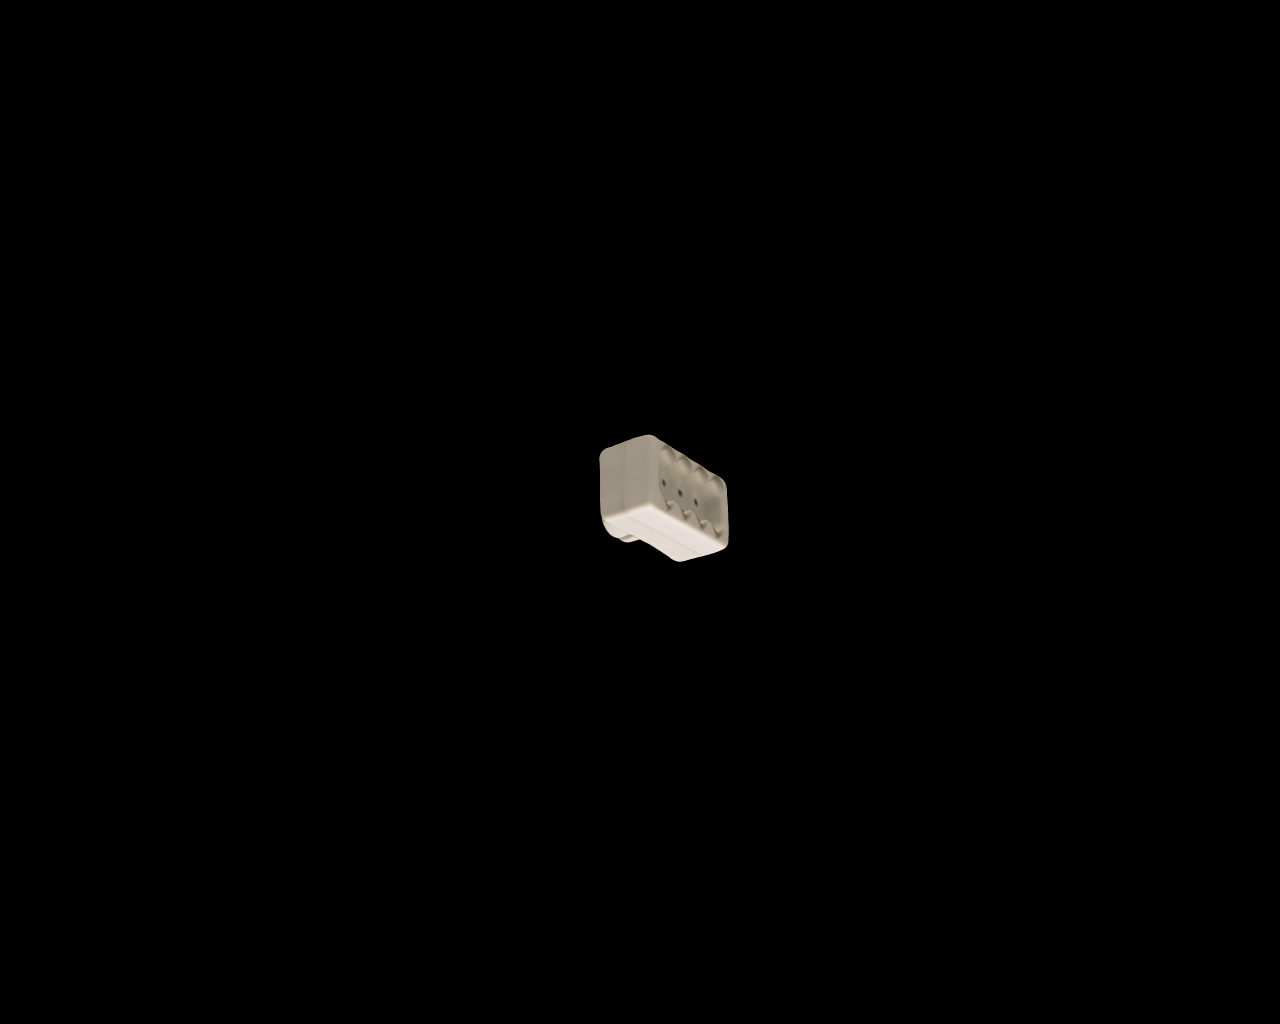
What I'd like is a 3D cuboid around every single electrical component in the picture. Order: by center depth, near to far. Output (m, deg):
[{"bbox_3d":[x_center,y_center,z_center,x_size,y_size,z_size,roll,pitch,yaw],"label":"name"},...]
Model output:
[{"bbox_3d":[0.001,-0.003,0.650,0.075,0.047,0.083,-17,-29,32],"label":"electrical component"}]
